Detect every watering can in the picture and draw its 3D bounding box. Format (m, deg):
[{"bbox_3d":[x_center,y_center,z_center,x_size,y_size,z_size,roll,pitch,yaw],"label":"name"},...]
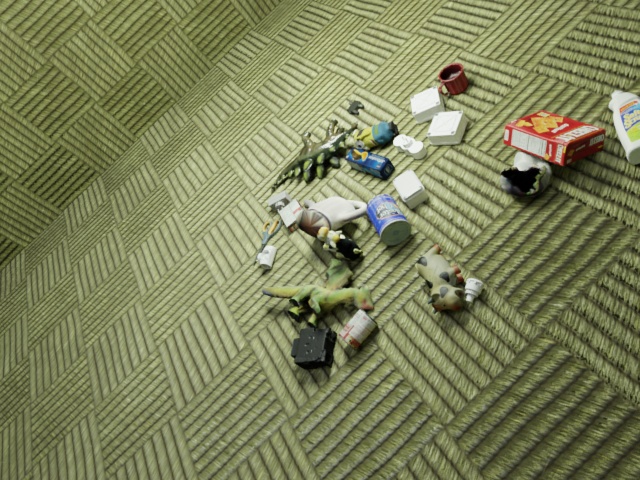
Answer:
[{"bbox_3d":[0.006,-0.091,1.815,0.348,0.102,0.227,6,27,46],"label":"watering can"}]

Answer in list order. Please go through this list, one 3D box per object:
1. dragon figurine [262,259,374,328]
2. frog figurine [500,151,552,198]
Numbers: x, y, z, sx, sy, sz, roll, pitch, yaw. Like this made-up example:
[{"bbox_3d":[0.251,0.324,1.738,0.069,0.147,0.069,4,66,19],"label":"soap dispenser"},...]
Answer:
[{"bbox_3d":[0.002,0.153,1.671,0.246,0.119,0.413,-42,40,-24],"label":"dragon figurine"},{"bbox_3d":[0.594,-0.192,1.487,0.136,0.122,0.162,-25,9,29],"label":"frog figurine"}]
